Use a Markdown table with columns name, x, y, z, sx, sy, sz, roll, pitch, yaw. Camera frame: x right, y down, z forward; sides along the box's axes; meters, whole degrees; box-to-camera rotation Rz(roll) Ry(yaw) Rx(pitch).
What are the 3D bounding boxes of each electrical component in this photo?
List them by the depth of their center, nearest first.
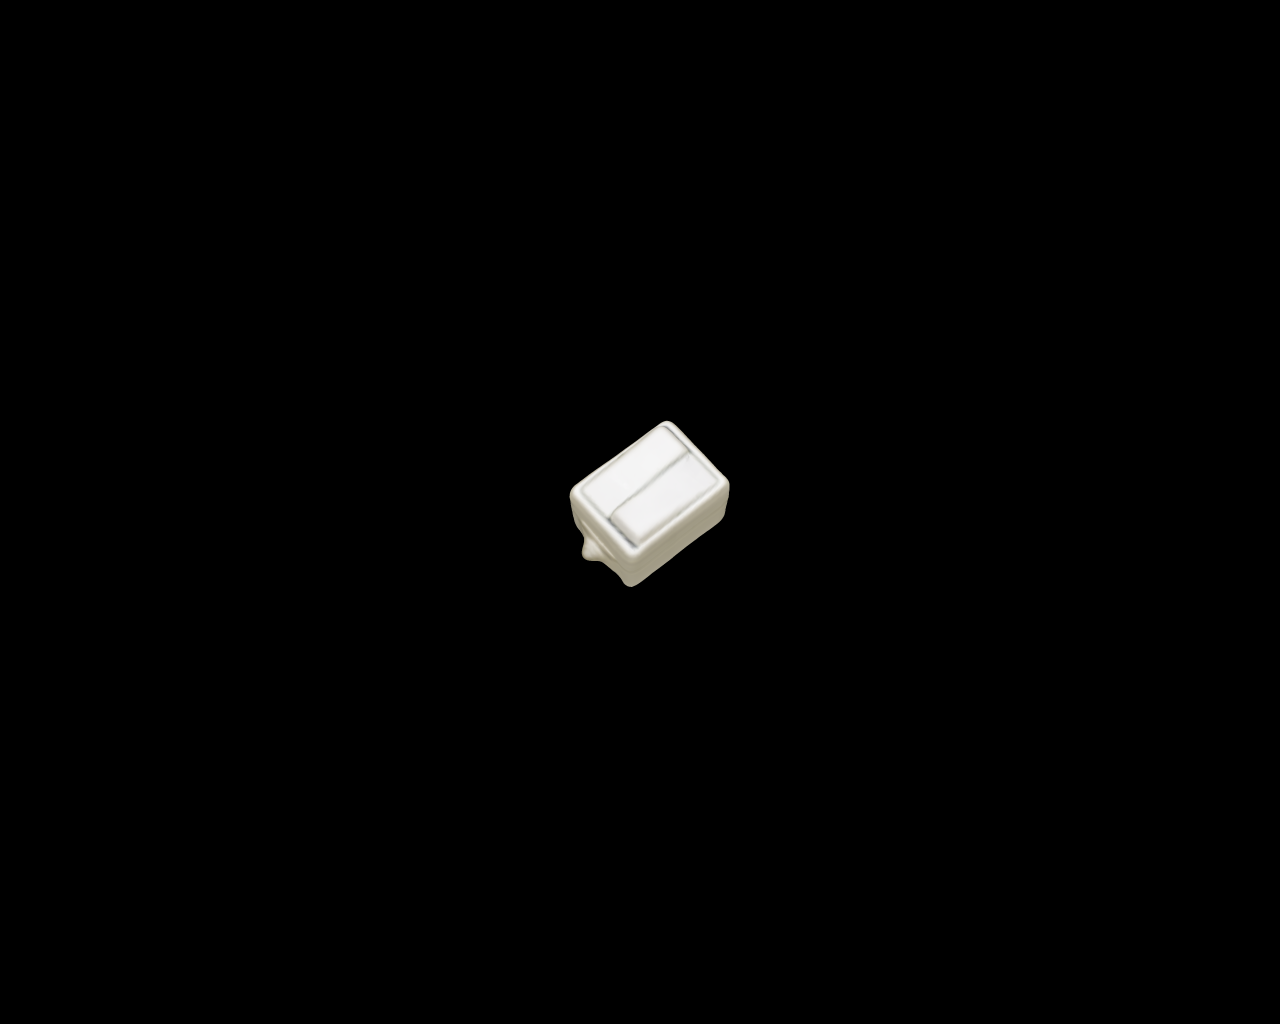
| name | x | y | z | sx | sy | sz | roll | pitch | yaw |
| --- | --- | --- | --- | --- | --- | --- | --- | --- | --- |
| electrical component | 0.001 | -0.003 | 0.650 | 0.096 | 0.062 | 0.061 | -37 | -19 | -15 |
